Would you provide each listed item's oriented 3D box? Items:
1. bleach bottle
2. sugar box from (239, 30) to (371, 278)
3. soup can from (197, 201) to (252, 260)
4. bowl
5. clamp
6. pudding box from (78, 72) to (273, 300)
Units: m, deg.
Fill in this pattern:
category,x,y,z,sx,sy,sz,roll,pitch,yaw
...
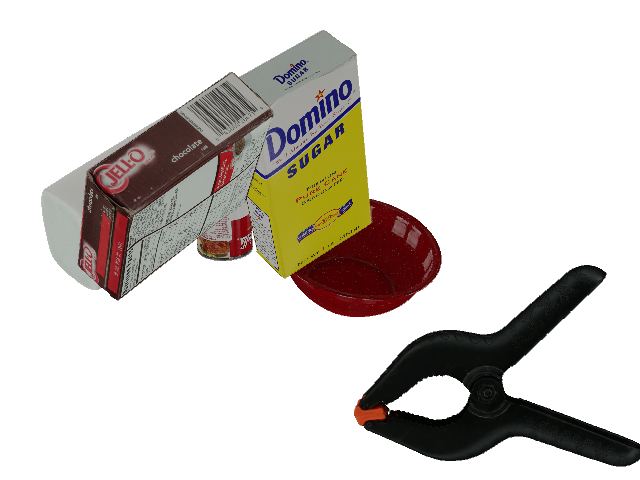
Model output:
category,x,y,z,sx,sy,sz,roll,pitch,yaw
bleach bottle,-0.131,-0.065,0.962,0.068,0.103,0.250,34,54,24
sugar box,-0.012,-0.060,0.800,0.093,0.176,0.048,-33,55,-20
soup can,-0.117,-0.036,1.283,0.068,0.102,0.068,0,26,0
bowl,0.032,0.024,1.029,0.162,0.055,0.162,6,37,-5
clamp,0.109,0.097,0.644,0.171,0.120,0.039,-21,-8,10
pudding box,-0.081,-0.029,0.594,0.113,0.039,0.090,-39,-15,-33
